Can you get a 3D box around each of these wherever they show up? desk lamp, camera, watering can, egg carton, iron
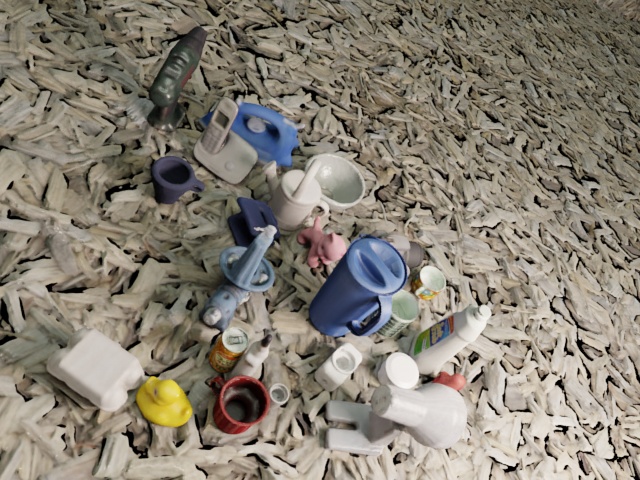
[{"bbox_3d":[0.141,0.340,1.090,0.204,0.213,0.118,13,53,-19],"label":"desk lamp"},{"bbox_3d":[0.192,0.044,1.399,0.137,0.100,0.143,3,57,-25],"label":"camera"},{"bbox_3d":[-0.055,-0.116,1.323,0.173,0.194,0.101,15,52,-17],"label":"watering can"},{"bbox_3d":[-0.387,0.224,0.996,0.150,0.069,0.107,35,49,-1],"label":"egg carton"},{"bbox_3d":[-0.166,-0.286,1.420,0.259,0.141,0.118,22,50,-12],"label":"iron"}]

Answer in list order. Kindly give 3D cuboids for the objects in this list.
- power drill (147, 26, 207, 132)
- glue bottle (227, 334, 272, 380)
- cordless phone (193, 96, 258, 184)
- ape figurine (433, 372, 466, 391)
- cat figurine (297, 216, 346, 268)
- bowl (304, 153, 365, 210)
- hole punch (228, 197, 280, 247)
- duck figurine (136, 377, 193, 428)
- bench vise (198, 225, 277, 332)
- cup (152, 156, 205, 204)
[{"bbox_3d":[-0.339,-0.367,1.344,0.076,0.208,0.229,24,50,-10],"label":"power drill"},{"bbox_3d":[-0.121,0.217,1.069,0.037,0.173,0.078,39,49,3],"label":"glue bottle"},{"bbox_3d":[-0.206,-0.232,1.333,0.147,0.185,0.094,35,49,0],"label":"cordless phone"},{"bbox_3d":[0.286,0.323,1.256,0.076,0.092,0.077,5,55,-24],"label":"ape figurine"},{"bbox_3d":[0.012,0.005,1.323,0.067,0.117,0.127,-12,64,-32],"label":"cat figurine"},{"bbox_3d":[0.027,-0.136,1.458,0.168,0.074,0.167,14,53,-18],"label":"bowl"},{"bbox_3d":[-0.143,-0.043,1.295,0.101,0.091,0.108,-11,63,-32],"label":"hole punch"},{"bbox_3d":[-0.268,0.279,1.008,0.104,0.086,0.078,35,49,-1],"label":"duck figurine"},{"bbox_3d":[-0.146,0.077,1.124,0.122,0.219,0.207,20,51,-13],"label":"bench vise"},{"bbox_3d":[-0.315,-0.118,1.257,0.118,0.095,0.091,22,51,-12],"label":"cup"}]
